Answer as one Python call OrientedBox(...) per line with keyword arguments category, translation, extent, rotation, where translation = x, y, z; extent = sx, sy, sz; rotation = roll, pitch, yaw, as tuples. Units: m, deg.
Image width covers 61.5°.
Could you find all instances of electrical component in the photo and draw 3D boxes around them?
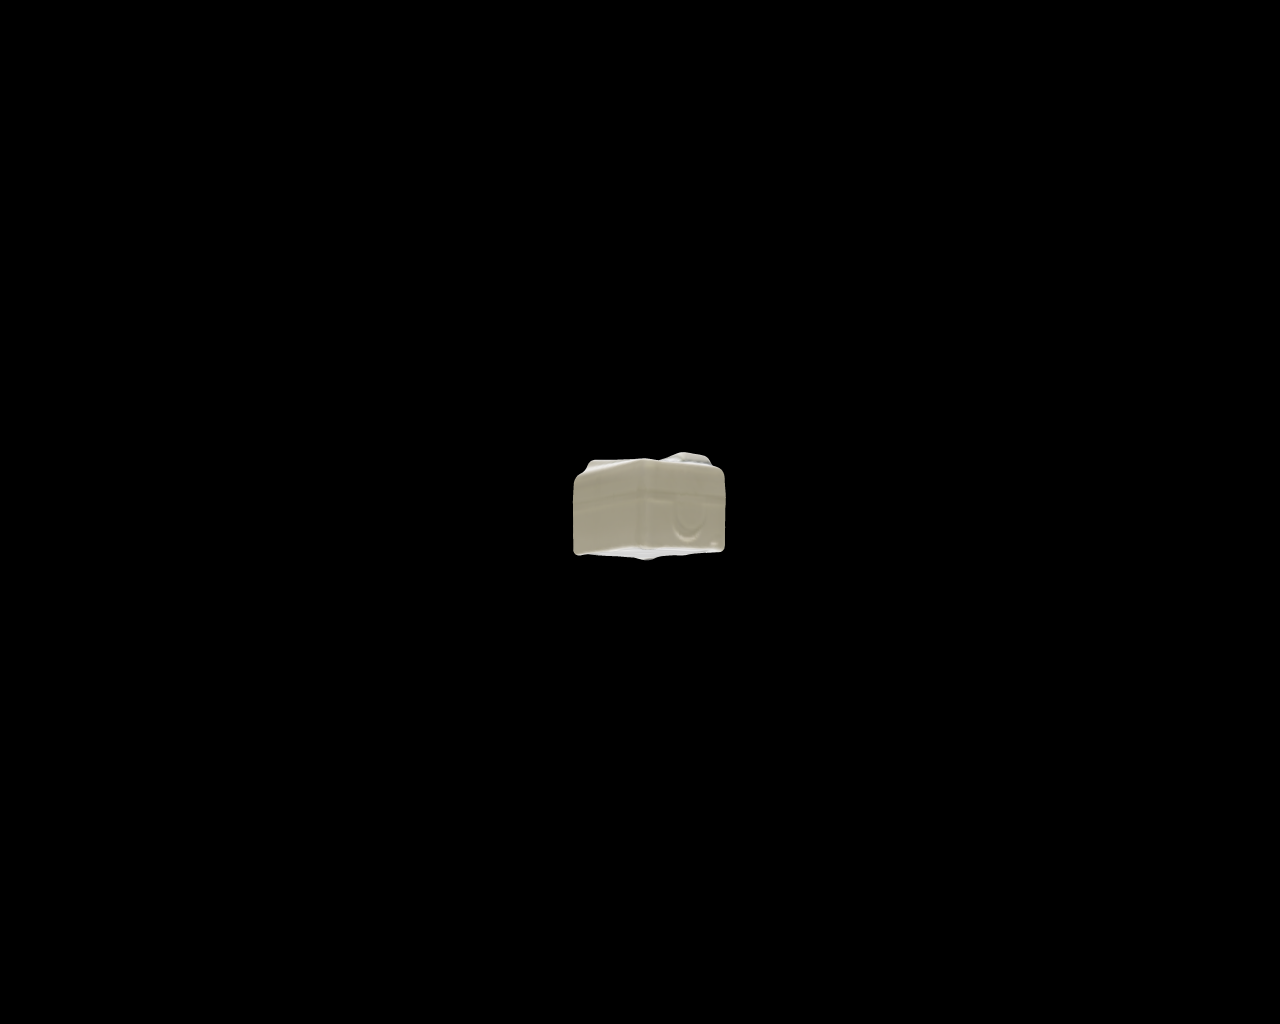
OrientedBox(category="electrical component", translation=(0.001, -0.003, 0.650), extent=(0.062, 0.061, 0.096), rotation=(5, -8, -35))
